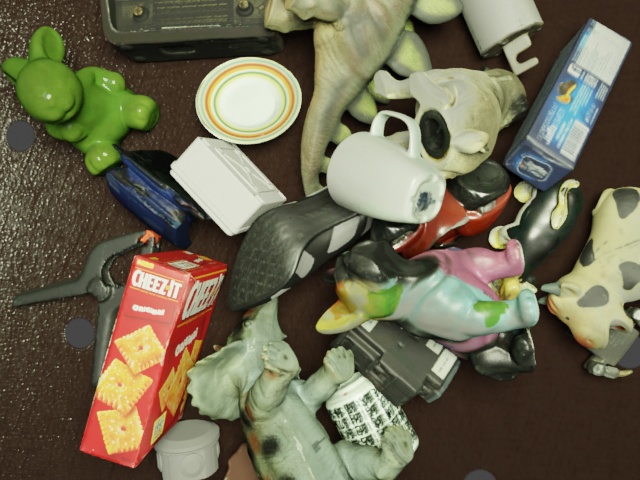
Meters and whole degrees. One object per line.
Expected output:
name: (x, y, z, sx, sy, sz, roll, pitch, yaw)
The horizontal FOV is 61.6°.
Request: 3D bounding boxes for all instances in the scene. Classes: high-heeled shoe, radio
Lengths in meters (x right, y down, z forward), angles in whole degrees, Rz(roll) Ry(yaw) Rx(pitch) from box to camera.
high-heeled shoe: (-0.001, -0.002, 0.651, 0.248, 0.145, 0.086, -44, 66, 18)
radio: (-0.154, -0.300, 0.670, 0.230, 0.073, 0.131, -1, 90, 5)

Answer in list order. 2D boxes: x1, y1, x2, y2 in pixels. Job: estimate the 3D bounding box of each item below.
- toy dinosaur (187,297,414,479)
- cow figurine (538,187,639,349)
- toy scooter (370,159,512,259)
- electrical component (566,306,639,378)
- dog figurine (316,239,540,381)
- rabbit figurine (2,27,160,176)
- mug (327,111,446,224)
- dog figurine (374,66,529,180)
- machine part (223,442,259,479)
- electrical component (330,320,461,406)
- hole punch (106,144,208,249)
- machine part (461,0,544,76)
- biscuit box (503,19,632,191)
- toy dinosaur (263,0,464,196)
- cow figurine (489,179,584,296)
toy dinosaur: (-0.013, 0.233, 0.577, 0.192, 0.131, 0.405, -47, 66, 40)
cow figurine: (0.332, 0.030, 0.613, 0.127, 0.085, 0.195, 16, 77, 24)
toy scooter: (0.139, -0.015, 0.634, 0.184, 0.135, 0.075, -26, 56, -13)
electrical component: (0.348, 0.114, 0.642, 0.078, 0.045, 0.102, 42, 94, 2)
dog figurine: (0.109, 0.073, 0.573, 0.219, 0.191, 0.108, -4, 46, 15)
rabbit figurine: (-0.291, -0.174, 0.634, 0.121, 0.170, 0.159, -41, 88, 3)
mug: (0.073, -0.066, 0.525, 0.107, 0.081, 0.109, 34, 111, 46)
dog figurine: (0.174, -0.136, 0.576, 0.190, 0.172, 0.121, -16, 131, -20)
machine part: (-0.043, 0.316, 0.633, 0.179, 0.056, 0.179, -1, 59, 2)
electrical component: (0.097, 0.122, 0.630, 0.134, 0.058, 0.115, 42, 55, 9)
hole punch: (-0.197, -0.047, 0.659, 0.142, 0.116, 0.092, 40, 101, 4)
machine part: (0.195, -0.310, 0.639, 0.079, 0.079, 0.243, -23, 89, 5)
biscuit box: (0.277, -0.152, 0.602, 0.059, 0.062, 0.202, 33, 69, 3)
toy dinosaur: (0.045, -0.244, 0.607, 0.198, 0.105, 0.471, 18, 108, -24)
cow figurine: (0.243, 0.006, 0.625, 0.068, 0.098, 0.167, 28, 92, -2)
